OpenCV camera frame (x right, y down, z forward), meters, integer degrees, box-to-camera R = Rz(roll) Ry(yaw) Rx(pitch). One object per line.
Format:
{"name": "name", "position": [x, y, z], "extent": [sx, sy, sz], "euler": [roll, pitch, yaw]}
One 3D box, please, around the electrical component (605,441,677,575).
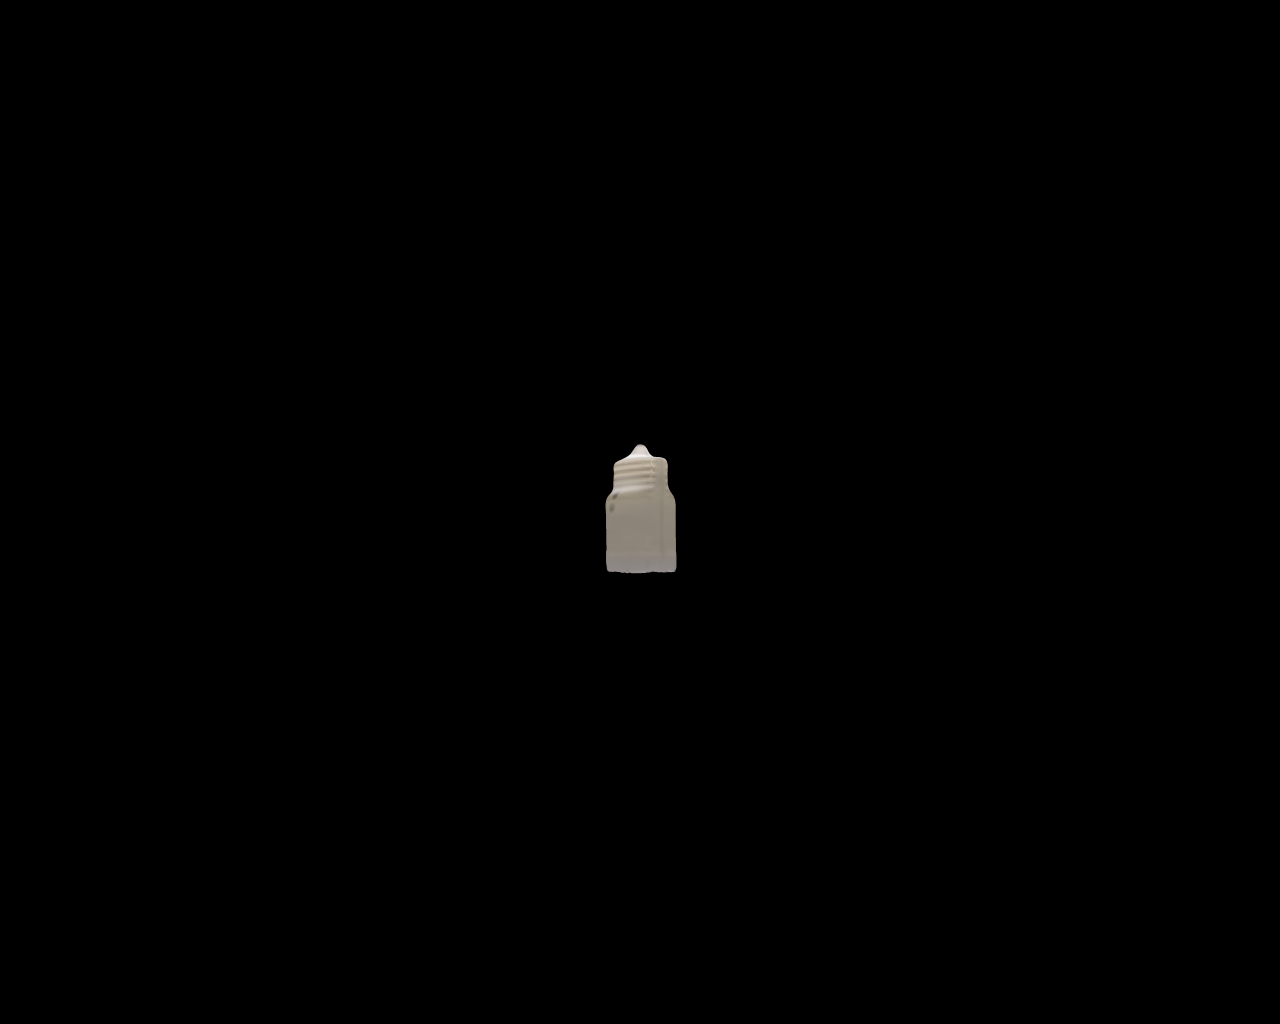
{"name": "electrical component", "position": [0.001, -0.003, 0.650], "extent": [0.043, 0.081, 0.043], "euler": [0, -4, 0]}
